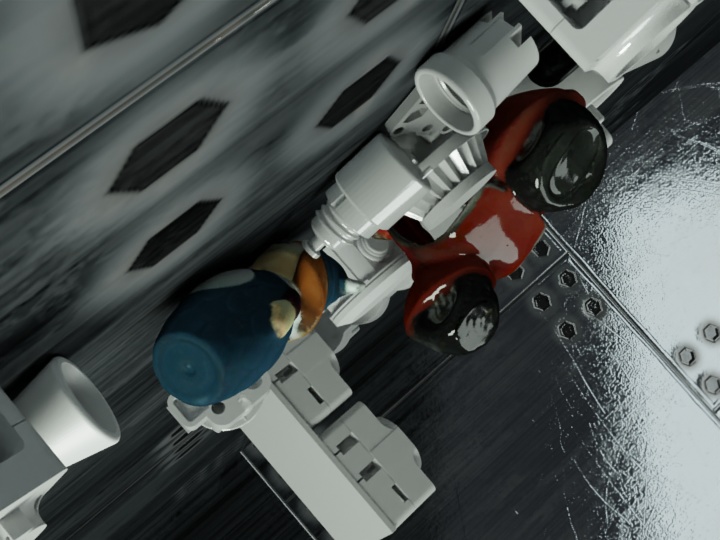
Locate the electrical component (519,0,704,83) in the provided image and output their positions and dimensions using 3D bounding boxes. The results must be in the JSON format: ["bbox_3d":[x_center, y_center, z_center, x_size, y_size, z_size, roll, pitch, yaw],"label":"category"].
[{"bbox_3d":[0.151,-0.161,0.491,0.150,0.061,0.089,-44,174,26],"label":"electrical component"}]

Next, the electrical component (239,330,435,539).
[{"bbox_3d":[-0.033,0.128,0.859,0.060,0.186,0.105,-38,174,-30],"label":"electrical component"}]

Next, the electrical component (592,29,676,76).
[{"bbox_3d":[0.179,-0.162,0.733,0.047,0.055,0.055,-32,170,-39],"label":"electrical component"}]

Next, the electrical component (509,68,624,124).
[{"bbox_3d":[0.145,-0.120,0.791,0.108,0.060,0.108,-41,175,-5],"label":"electrical component"}]

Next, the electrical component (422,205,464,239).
[{"bbox_3d":[0.077,-0.037,0.893,0.057,0.078,0.113,-39,175,8],"label":"electrical component"}]

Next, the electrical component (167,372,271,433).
[{"bbox_3d":[-0.093,0.078,0.733,0.078,0.058,0.057,-40,171,-16],"label":"electrical component"}]

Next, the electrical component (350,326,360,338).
[{"bbox_3d":[-0.034,0.051,0.977,0.076,0.047,0.083,-45,173,36],"label":"electrical component"}]

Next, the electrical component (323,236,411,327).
[{"bbox_3d":[0.000,0.000,0.789,0.080,0.051,0.080,-41,175,-5],"label":"electrical component"}]

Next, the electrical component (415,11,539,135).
[{"bbox_3d":[0.055,-0.092,0.498,0.046,0.040,0.040,-45,176,-14],"label":"electrical component"}]

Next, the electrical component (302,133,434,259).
[{"bbox_3d":[0.001,-0.036,0.561,0.078,0.040,0.040,-42,175,13],"label":"electrical component"}]

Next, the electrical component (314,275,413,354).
[{"bbox_3d":[-0.006,0.020,0.898,0.138,0.052,0.074,-42,172,7],"label":"electrical component"}]

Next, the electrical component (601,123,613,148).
[{"bbox_3d":[0.151,-0.100,0.903,0.057,0.078,0.113,-36,173,-20],"label":"electrical component"}]

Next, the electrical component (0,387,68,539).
[{"bbox_3d":[-0.155,0.090,0.393,0.089,0.055,0.050,-44,174,31],"label":"electrical component"}]

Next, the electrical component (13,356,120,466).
[{"bbox_3d":[-0.139,0.072,0.448,0.065,0.044,0.044,-36,175,-2],"label":"electrical component"}]
